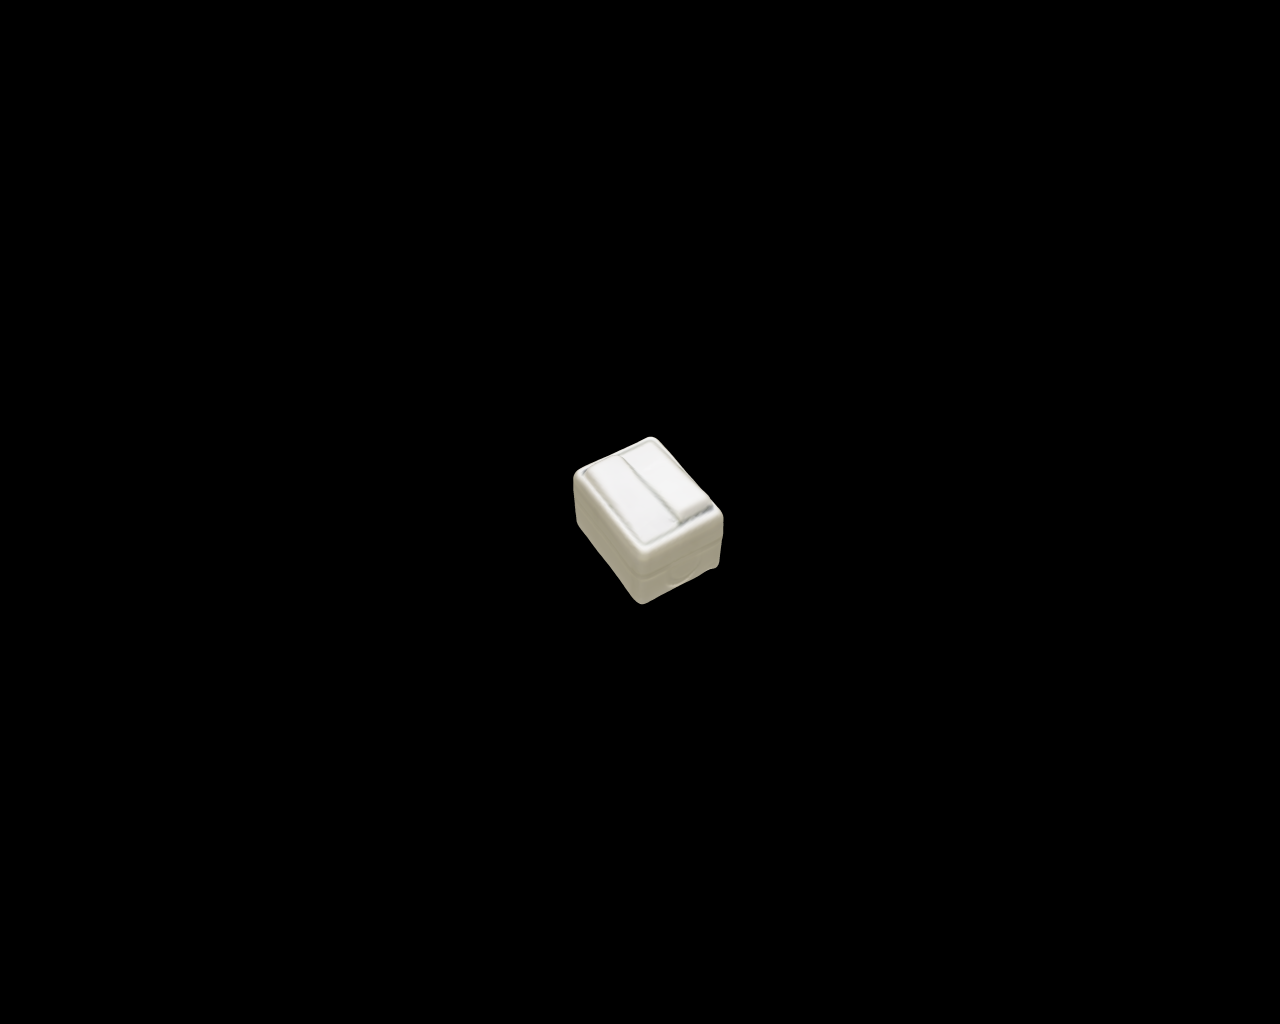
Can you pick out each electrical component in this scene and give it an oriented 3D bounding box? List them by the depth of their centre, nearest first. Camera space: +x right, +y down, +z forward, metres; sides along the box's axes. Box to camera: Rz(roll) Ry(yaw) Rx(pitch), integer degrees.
[{"bbox_3d":[0.001,-0.003,0.650,0.062,0.096,0.061,-25,-36,-20],"label":"electrical component"}]
